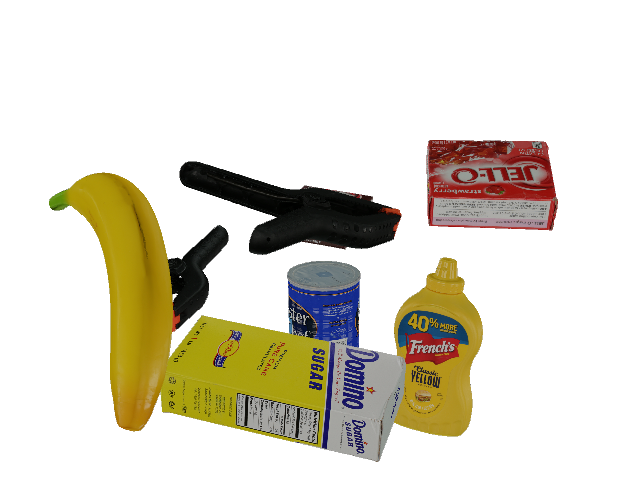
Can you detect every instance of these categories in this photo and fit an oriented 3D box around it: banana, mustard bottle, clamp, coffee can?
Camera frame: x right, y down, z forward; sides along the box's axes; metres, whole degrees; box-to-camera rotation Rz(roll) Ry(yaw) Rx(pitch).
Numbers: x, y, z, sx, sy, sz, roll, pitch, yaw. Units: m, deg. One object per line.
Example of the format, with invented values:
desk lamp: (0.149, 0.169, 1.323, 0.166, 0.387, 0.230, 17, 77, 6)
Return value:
banana: (-0.119, 0.020, 0.645, 0.037, 0.070, 0.198, 12, 37, -36)
mustard bottle: (0.127, 0.113, 1.169, 0.096, 0.192, 0.058, 12, 14, 22)
clamp: (-0.150, 0.034, 1.154, 0.120, 0.039, 0.171, -13, 38, -7)
coffee can: (0.005, 0.111, 1.508, 0.103, 0.140, 0.103, 0, 19, 0)
clamp: (-0.010, -0.020, 0.970, 0.209, 0.036, 0.165, 8, 22, -27)

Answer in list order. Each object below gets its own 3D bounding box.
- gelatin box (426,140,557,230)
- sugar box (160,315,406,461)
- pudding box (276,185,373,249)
gelatin box: (0.121, -0.041, 0.764, 0.089, 0.030, 0.073, 1, 38, 4)
sugar box: (-0.027, 0.112, 0.834, 0.176, 0.048, 0.093, 8, 28, 13)
pudding box: (0.006, -0.029, 1.282, 0.090, 0.039, 0.113, 9, 23, 15)
